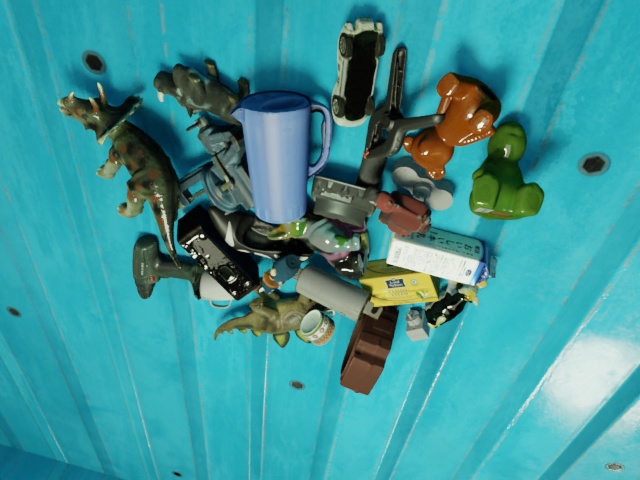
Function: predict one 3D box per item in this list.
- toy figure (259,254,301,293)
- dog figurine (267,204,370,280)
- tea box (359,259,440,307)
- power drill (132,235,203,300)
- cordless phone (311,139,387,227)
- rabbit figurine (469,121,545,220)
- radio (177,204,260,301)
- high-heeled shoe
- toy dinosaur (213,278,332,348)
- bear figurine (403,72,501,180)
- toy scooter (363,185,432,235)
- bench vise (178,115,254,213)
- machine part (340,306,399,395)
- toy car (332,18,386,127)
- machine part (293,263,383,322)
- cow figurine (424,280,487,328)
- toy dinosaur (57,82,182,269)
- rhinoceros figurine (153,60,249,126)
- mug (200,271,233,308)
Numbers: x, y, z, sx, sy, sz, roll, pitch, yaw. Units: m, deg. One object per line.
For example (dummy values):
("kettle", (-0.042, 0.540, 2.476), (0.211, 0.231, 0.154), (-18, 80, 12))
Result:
("toy figure", (-0.096, 0.080, 1.259), (0.064, 0.058, 0.154), (21, 146, -22))
("dog figurine", (-0.002, -0.004, 1.213), (0.219, 0.108, 0.191), (8, 136, 16))
("tea box", (0.189, 0.097, 1.267), (0.170, 0.068, 0.098), (-9, 128, 26))
("power drill", (-0.408, 0.095, 1.451), (0.207, 0.086, 0.231), (17, 132, 13))
("cordless phone", (0.062, -0.132, 1.105), (0.147, 0.089, 0.184), (16, 123, 4))
("rabbit figurine", (0.340, -0.124, 0.977), (0.121, 0.170, 0.159), (11, 175, 10))
("radio", (-0.241, 0.034, 1.290), (0.073, 0.131, 0.229), (-37, 117, 9))
("high-heeled shoe", (-0.132, -0.012, 1.242), (0.145, 0.086, 0.248), (-5, 151, 46))
("toy dinosaur", (-0.114, 0.200, 1.429), (0.472, 0.105, 0.198), (-10, 128, 24))
("bear figurine", (0.221, -0.194, 0.958), (0.196, 0.132, 0.120), (-43, 79, 36))
("toy scooter", (0.173, -0.049, 1.070), (0.135, 0.075, 0.183), (25, 179, 31))
("bench vise", (-0.238, -0.141, 1.151), (0.241, 0.129, 0.223), (-25, 118, 29))
("machine part", (0.120, 0.265, 1.349), (0.087, 0.201, 0.201), (19, 134, 3))
("toy car", (0.065, -0.292, 0.951), (0.073, 0.056, 0.201), (-7, 134, -15))
("machine part", (0.031, 0.124, 1.266), (0.243, 0.079, 0.079), (26, 136, 15))
("cow figurine", (0.312, 0.138, 1.247), (0.068, 0.098, 0.167), (38, 132, -10))
("toy dinosaur", (-0.364, -0.145, 1.113), (0.405, 0.131, 0.192), (52, 141, 2))
("rhinoceros figurine", (-0.229, -0.288, 1.050), (0.190, 0.073, 0.112), (21, 144, -4))
("mug", (-0.255, 0.132, 1.422), (0.107, 0.081, 0.109), (3, 107, 8))
